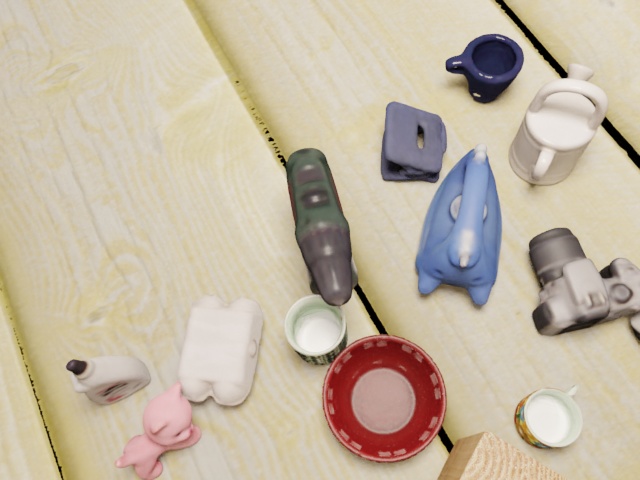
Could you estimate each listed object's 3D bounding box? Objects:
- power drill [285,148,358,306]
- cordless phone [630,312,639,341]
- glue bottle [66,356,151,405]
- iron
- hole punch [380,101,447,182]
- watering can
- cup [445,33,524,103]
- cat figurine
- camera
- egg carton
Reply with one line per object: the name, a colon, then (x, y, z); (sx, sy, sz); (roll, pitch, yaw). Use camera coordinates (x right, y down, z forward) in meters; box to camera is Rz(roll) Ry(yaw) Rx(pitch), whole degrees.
power drill: (0.007, 0.003, 0.768); (0.075, 0.208, 0.229); (-14, 68, -1)
cordless phone: (0.492, 0.086, 0.710); (0.147, 0.185, 0.094); (-31, 69, -7)
glue bottle: (-0.284, 0.176, 0.743); (0.078, 0.173, 0.037); (-32, 69, -7)
iron: (0.209, -0.048, 0.808); (0.118, 0.141, 0.258); (10, 70, 9)
hole punch: (0.145, -0.153, 0.881); (0.101, 0.091, 0.108); (2, 69, 6)
watering can: (0.341, -0.172, 0.817); (0.101, 0.194, 0.173); (2, 69, 6)
cup: (0.255, -0.263, 0.913); (0.117, 0.095, 0.091); (-4, 68, 3)
cat figurine: (-0.209, 0.248, 0.739); (0.128, 0.118, 0.067); (-42, 71, -11)
camera: (0.355, 0.047, 0.781); (0.143, 0.101, 0.136); (-14, 68, -1)
egg carton: (-0.137, 0.151, 0.797); (0.107, 0.069, 0.150); (4, 69, 6)
